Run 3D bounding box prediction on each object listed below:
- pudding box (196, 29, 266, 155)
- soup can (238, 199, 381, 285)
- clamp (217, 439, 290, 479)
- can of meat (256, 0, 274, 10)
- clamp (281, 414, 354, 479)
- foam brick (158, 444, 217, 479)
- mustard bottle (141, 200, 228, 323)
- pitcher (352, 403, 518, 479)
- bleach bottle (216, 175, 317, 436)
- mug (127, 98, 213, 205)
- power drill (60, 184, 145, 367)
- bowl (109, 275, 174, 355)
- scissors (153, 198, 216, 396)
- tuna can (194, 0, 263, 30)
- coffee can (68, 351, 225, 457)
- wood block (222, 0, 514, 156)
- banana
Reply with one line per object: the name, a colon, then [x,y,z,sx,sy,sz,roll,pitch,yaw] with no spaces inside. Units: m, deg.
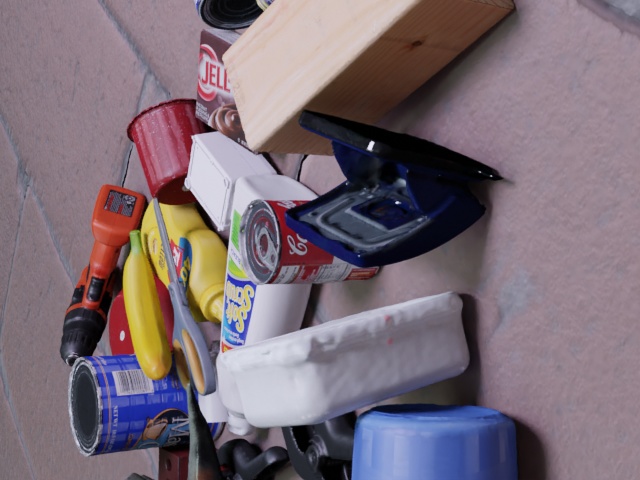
pudding box: [-0.074,-0.143,1.010,0.114,0.039,0.090,33,128,42]
soup can: [-0.006,0.001,0.860,0.069,0.102,0.068,3,94,60]
clamp: [-0.063,0.249,1.030,0.172,0.039,0.120,176,92,-67]
can of meat: [-0.021,-0.257,0.924,0.084,0.057,0.102,-43,55,48]
clamp: [0.010,0.193,0.904,0.210,0.036,0.165,42,127,54]
foam brick: [-0.140,0.261,1.147,0.053,0.051,0.078,5,95,59]
mustard bottle: [-0.130,0.031,1.116,0.192,0.058,0.096,46,131,49]
pitcher: [0.065,0.235,0.715,0.145,0.149,0.243,-5,84,60]
bleach bottle: [-0.053,0.072,0.985,0.103,0.068,0.251,41,128,52]
mug: [-0.136,-0.094,1.108,0.117,0.093,0.081,-26,69,18]
power drill: [-0.271,0.041,1.306,0.184,0.057,0.188,-93,23,-56]
bowl: [-0.207,0.108,1.254,0.162,0.055,0.162,5,95,60]
scissors: [-0.145,0.066,1.072,0.202,0.016,0.096,69,153,20]
tuna can: [-0.076,-0.232,0.989,0.086,0.086,0.034,-45,55,51]
coffee can: [-0.183,0.170,1.130,0.103,0.140,0.103,4,94,59]
wood block: [0.028,-0.150,0.778,0.207,0.090,0.090,-36,64,44]
banana: [-0.182,0.081,1.109,0.069,0.037,0.198,81,171,-48]
